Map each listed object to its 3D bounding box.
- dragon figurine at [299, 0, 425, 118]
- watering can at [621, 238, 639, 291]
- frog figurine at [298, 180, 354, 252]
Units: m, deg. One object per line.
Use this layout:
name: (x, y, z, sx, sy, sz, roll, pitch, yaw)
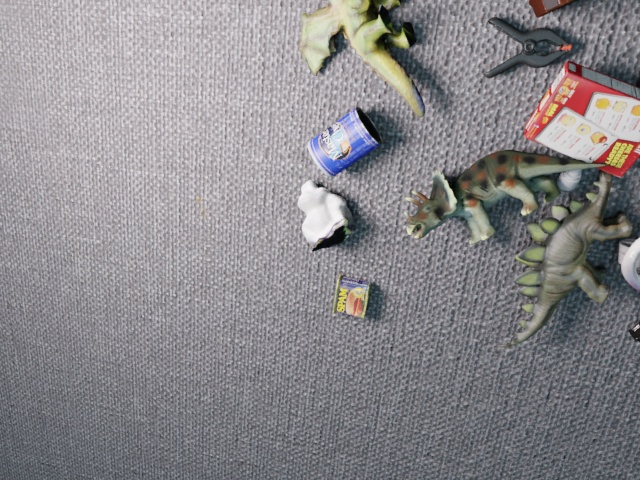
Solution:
dragon figurine: (0.067, -0.436, 1.123, 0.241, 0.124, 0.406, -10, 105, 36)
watering can: (0.800, 0.039, 1.068, 0.347, 0.106, 0.220, -18, 113, 2)
frog figurine: (0.004, -0.064, 1.267, 0.135, 0.123, 0.162, -51, 55, 33)
